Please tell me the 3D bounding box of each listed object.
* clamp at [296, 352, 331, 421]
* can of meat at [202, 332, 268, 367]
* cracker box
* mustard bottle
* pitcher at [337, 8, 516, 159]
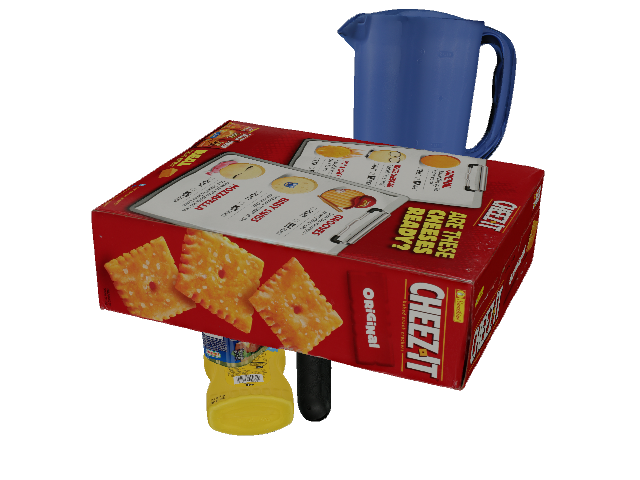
[{"bbox_3d":[0.001,0.028,0.872,0.036,0.210,0.164,-12,1,20],"label":"clamp"},{"bbox_3d":[-0.077,0.067,1.062,0.058,0.084,0.101,12,27,29],"label":"can of meat"},{"bbox_3d":[0.004,0.000,0.614,0.214,0.072,0.164,11,27,20],"label":"cracker box"},{"bbox_3d":[-0.088,0.146,1.244,0.096,0.058,0.191,-5,30,-6],"label":"mustard bottle"},{"bbox_3d":[0.105,-0.117,1.114,0.149,0.243,0.144,12,15,33],"label":"pitcher"}]
